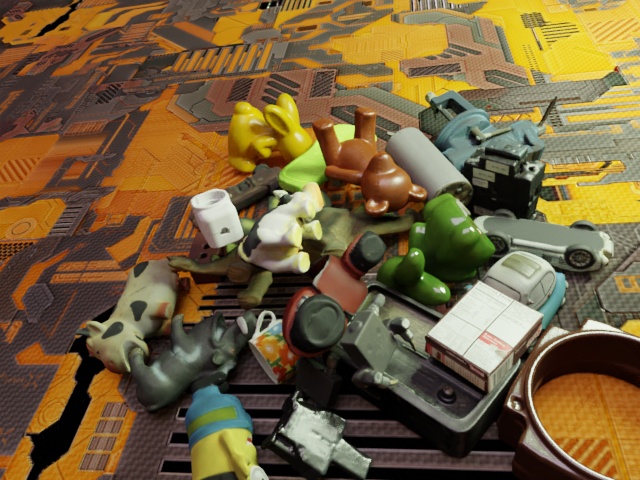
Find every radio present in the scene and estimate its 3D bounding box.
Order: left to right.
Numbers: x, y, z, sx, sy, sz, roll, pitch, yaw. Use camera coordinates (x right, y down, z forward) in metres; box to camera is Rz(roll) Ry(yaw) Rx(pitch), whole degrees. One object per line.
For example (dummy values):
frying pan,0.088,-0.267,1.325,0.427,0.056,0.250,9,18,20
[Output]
radio,0.117,0.155,0.679,0.230,0.073,0.131,26,54,35

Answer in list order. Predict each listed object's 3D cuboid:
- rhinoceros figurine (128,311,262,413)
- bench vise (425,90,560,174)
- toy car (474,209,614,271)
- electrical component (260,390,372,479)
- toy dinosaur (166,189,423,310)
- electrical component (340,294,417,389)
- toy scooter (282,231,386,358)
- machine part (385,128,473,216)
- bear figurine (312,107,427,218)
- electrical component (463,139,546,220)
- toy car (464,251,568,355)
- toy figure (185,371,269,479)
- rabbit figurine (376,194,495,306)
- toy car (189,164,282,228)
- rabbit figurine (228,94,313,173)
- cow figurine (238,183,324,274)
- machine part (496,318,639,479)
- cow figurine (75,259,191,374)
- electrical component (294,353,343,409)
rhinoceros figurine,-0.171,0.159,0.747,0.190,0.073,0.112,-33,45,-20
bench vise,0.287,-0.206,0.985,0.224,0.128,0.241,-29,56,-5
toy car,0.329,0.002,0.807,0.202,0.056,0.073,11,41,22
electrical component,0.000,0.239,0.632,0.119,0.047,0.075,31,53,-3
toy dinosaur,-0.002,-0.003,0.855,0.472,0.104,0.199,-6,38,-9
electrical component,0.069,0.123,0.628,0.045,0.078,0.102,-7,32,45
toy scooter,0.007,0.070,0.691,0.184,0.075,0.135,-54,12,-22
machine part,0.179,-0.115,0.900,0.079,0.079,0.243,-21,45,-8
bear figurine,0.078,-0.124,0.865,0.120,0.131,0.196,-19,30,-14
electrical component,0.292,-0.091,0.856,0.115,0.134,0.058,23,52,32
toy car,0.264,0.070,0.715,0.162,0.102,0.109,-38,49,-22
toy figure,-0.117,0.249,0.634,0.089,0.082,0.180,-34,51,5
rabbit figurine,0.155,0.038,0.759,0.170,0.121,0.159,-40,6,17
toy car,-0.155,-0.085,1.021,0.202,0.053,0.089,-28,48,-17
rabbit figurine,-0.089,-0.212,1.087,0.173,0.162,0.122,22,38,10
cow figurine,-0.050,-0.021,0.755,0.098,0.068,0.167,-5,32,18
machine part,0.315,0.195,0.581,0.201,0.087,0.201,24,55,33
cow figurine,-0.280,0.112,0.817,0.127,0.085,0.195,-2,44,7
electrical component,-0.004,0.177,0.679,0.063,0.094,0.021,29,24,35
